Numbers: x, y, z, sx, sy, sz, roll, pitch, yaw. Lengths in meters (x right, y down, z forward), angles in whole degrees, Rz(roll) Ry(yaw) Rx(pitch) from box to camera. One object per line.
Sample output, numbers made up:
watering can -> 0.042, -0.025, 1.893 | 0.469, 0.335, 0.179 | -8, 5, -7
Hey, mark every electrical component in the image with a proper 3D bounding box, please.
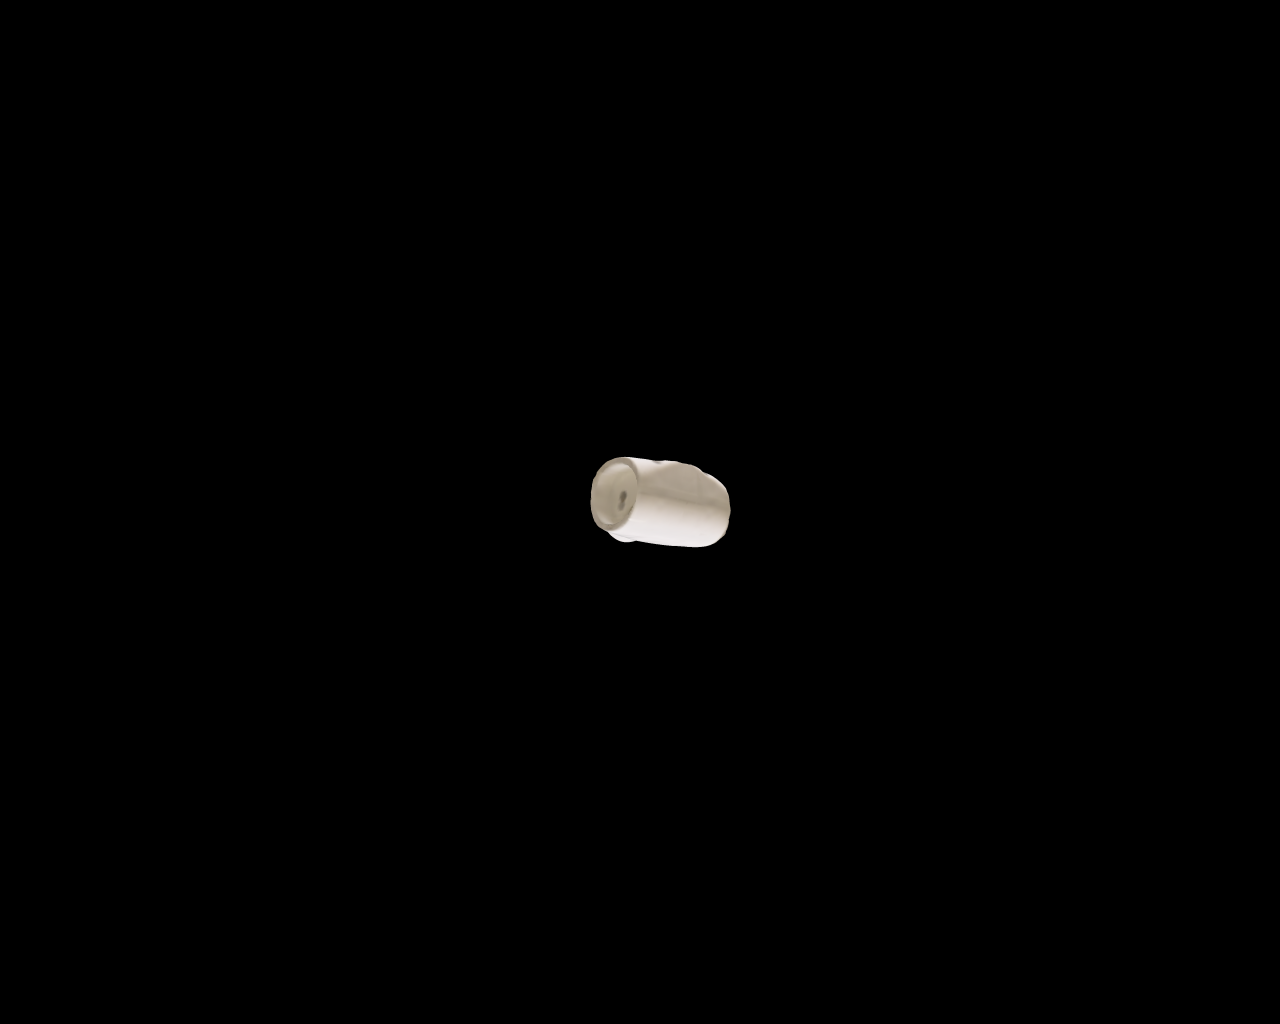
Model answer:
electrical component -> 0.001, -0.003, 0.650 | 0.077, 0.044, 0.079 | 11, -16, -42
